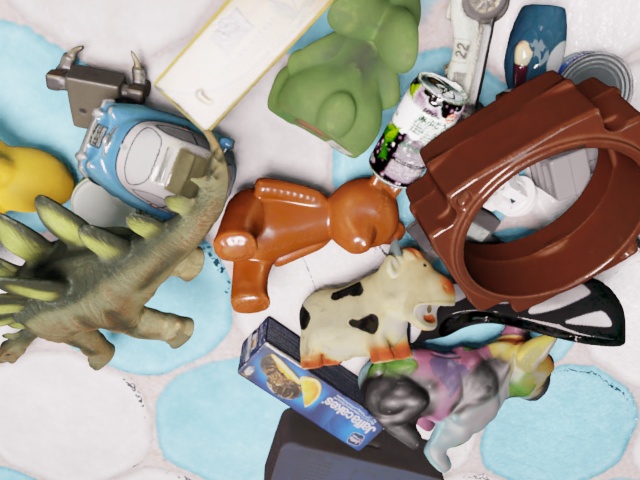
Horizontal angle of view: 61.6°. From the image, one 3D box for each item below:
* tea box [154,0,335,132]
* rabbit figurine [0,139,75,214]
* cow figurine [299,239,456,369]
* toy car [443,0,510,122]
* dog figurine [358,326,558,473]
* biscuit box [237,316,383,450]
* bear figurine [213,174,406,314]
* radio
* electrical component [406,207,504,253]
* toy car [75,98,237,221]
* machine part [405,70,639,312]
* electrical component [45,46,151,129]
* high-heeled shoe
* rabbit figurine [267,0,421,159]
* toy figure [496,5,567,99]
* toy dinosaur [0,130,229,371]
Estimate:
[{"bbox_3d":[-0.070,-0.188,0.509,0.068,0.098,0.169,42,102,-17],"label":"tea box"},{"bbox_3d":[-0.344,-0.051,0.541,0.173,0.122,0.162,-22,147,-18],"label":"rabbit figurine"},{"bbox_3d":[0.061,0.075,0.607,0.195,0.085,0.127,-17,78,35],"label":"cow figurine"},{"bbox_3d":[0.147,-0.177,0.534,0.056,0.073,0.201,13,113,16],"label":"toy car"},{"bbox_3d":[0.179,0.159,0.662,0.191,0.108,0.219,41,100,-14],"label":"dog figurine"},{"bbox_3d":[-0.007,0.184,0.683,0.202,0.063,0.059,37,107,-16],"label":"biscuit box"},{"bbox_3d":[-0.001,-0.005,0.575,0.196,0.132,0.120,-1,132,3],"label":"bear figurine"},{"bbox_3d":[0.040,0.326,0.739,0.230,0.073,0.131,17,111,-8],"label":"radio"},{"bbox_3d":[0.166,-0.010,0.616,0.119,0.048,0.074,17,116,-38],"label":"electrical component"},{"bbox_3d":[-0.142,-0.072,0.524,0.161,0.103,0.109,24,88,-43],"label":"toy car"},{"bbox_3d":[0.201,-0.034,0.503,0.201,0.087,0.200,-29,130,15],"label":"machine part"},{"bbox_3d":[-0.220,-0.152,0.548,0.102,0.045,0.078,5,140,-2],"label":"electrical component"},{"bbox_3d":[0.200,0.105,0.604,0.249,0.145,0.086,-33,144,12],"label":"high-heeled shoe"},{"bbox_3d":[0.033,-0.178,0.504,0.121,0.159,0.170,29,93,-4],"label":"rabbit figurine"},{"bbox_3d":[0.210,-0.158,0.553,0.064,0.058,0.154,-1,112,-25],"label":"toy figure"},{"bbox_3d":[-0.209,0.039,0.505,0.471,0.105,0.198,-29,147,30],"label":"toy dinosaur"}]
